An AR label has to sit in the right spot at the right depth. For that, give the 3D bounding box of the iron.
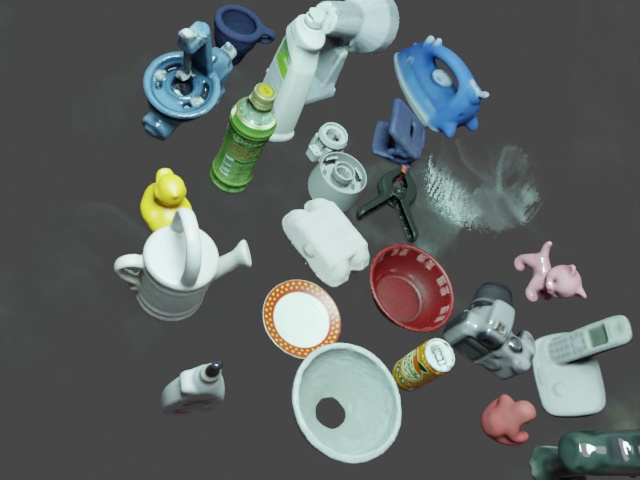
[{"bbox_3d":[0.259,-0.353,1.239,0.119,0.141,0.258,-21,72,-33],"label":"iron"}]

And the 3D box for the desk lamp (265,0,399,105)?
[{"bbox_3d":[0.028,-0.374,1.099,0.204,0.213,0.118,-28,76,-35],"label":"desk lamp"}]

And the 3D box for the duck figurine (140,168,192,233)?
[{"bbox_3d":[-0.229,-0.060,0.871,0.078,0.086,0.104,-9,65,-29],"label":"duck figurine"}]

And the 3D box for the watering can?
[{"bbox_3d":[-0.181,0.026,0.774,0.173,0.193,0.101,-25,74,-34],"label":"watering can"}]

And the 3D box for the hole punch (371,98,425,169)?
[{"bbox_3d":[0.167,-0.214,1.144,0.101,0.091,0.108,21,55,-12],"label":"hole punch"}]

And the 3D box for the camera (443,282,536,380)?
[{"bbox_3d":[0.307,0.144,0.989,0.143,0.100,0.137,34,53,-3],"label":"camera"}]

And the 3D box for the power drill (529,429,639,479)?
[{"bbox_3d":[0.435,0.333,0.869,0.230,0.208,0.075,9,58,-20],"label":"power drill"}]

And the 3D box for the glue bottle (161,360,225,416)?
[{"bbox_3d":[-0.147,0.180,0.711,0.078,0.173,0.037,-2,62,-25],"label":"glue bottle"}]

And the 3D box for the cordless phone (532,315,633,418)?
[{"bbox_3d":[0.450,0.212,0.962,0.094,0.185,0.147,9,58,-20],"label":"cordless phone"}]

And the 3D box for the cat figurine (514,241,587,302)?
[{"bbox_3d":[0.446,0.065,1.091,0.067,0.117,0.127,-2,62,-26],"label":"cat figurine"}]

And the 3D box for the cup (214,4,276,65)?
[{"bbox_3d":[-0.151,-0.380,1.093,0.118,0.095,0.091,7,59,-21],"label":"cup"}]

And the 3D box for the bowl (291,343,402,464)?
[{"bbox_3d":[0.028,0.238,0.820,0.168,0.074,0.167,12,57,-18],"label":"bowl"}]

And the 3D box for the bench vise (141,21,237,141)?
[{"bbox_3d":[-0.209,-0.288,0.933,0.122,0.219,0.207,22,54,-11],"label":"bench vise"}]

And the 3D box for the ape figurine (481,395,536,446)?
[{"bbox_3d":[0.307,0.283,0.912,0.076,0.092,0.078,10,58,-20],"label":"ape figurine"}]

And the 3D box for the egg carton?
[{"bbox_3d":[0.009,0.003,0.954,0.107,0.069,0.150,-32,78,-35],"label":"egg carton"}]
